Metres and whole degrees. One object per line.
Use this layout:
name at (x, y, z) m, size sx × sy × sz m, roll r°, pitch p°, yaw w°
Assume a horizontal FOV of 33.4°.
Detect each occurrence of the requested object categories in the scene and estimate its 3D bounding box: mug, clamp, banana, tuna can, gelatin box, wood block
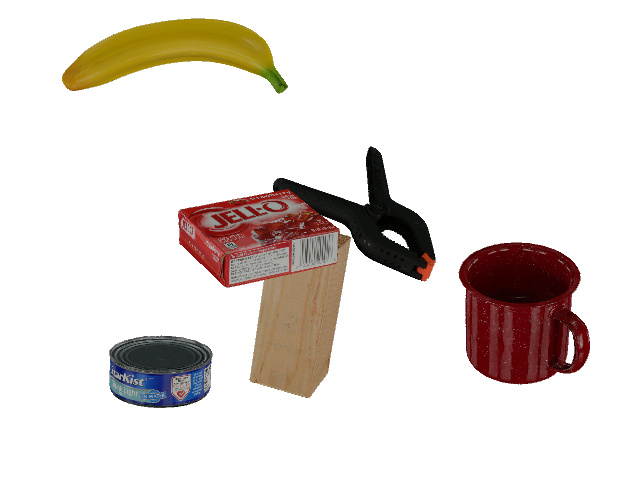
mug at (0.165, 0.064, 0.841) m, size 0.093 × 0.081 × 0.117 m, roll -25°, pitch 36°, yaw -31°
clamp at (0.053, -0.028, 1.264) m, size 0.164 × 0.036 × 0.210 m, roll -16°, pitch 51°, yaw -29°
banana at (-0.129, -0.166, 0.949) m, size 0.197 × 0.069 × 0.037 m, roll -1°, pitch -33°, yaw -3°
tuna can at (-0.134, 0.109, 0.896) m, size 0.086 × 0.034 × 0.086 m, roll 3°, pitch 14°, yaw -1°
gelatin box at (-0.043, -0.004, 0.727) m, size 0.089 × 0.030 × 0.073 m, roll -11°, pitch 30°, yaw -28°
wood block at (-0.028, 0.092, 1.436) m, size 0.090 × 0.206 × 0.090 m, roll 14°, pitch 20°, yaw 13°
